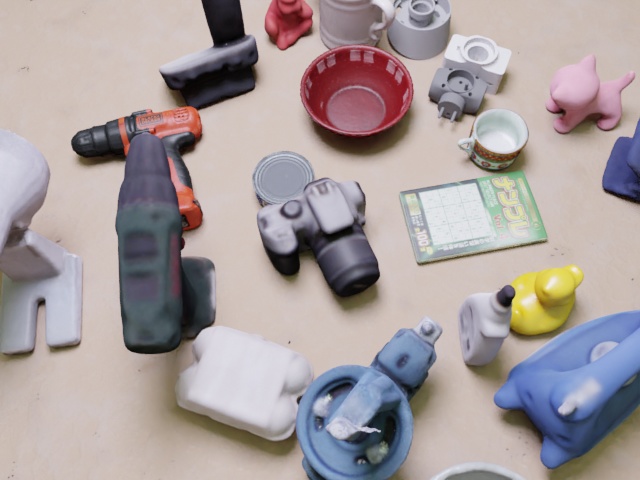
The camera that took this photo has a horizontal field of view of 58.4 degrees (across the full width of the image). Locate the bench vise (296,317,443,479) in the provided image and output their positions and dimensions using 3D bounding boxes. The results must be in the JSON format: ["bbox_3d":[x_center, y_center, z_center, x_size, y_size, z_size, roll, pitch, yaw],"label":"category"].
[{"bbox_3d":[0.048,0.152,0.585,0.121,0.220,0.207,20,68,10],"label":"bench vise"}]

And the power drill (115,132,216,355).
[{"bbox_3d":[-0.176,0.025,0.653,0.075,0.208,0.229,-6,66,-1],"label":"power drill"}]

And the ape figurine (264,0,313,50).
[{"bbox_3d":[-0.049,-0.354,0.882,0.078,0.092,0.076,-3,66,0],"label":"ape figurine"}]

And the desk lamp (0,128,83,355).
[{"bbox_3d":[-0.361,0.005,0.664,0.118,0.213,0.203,-10,66,-3],"label":"desk lamp"}]

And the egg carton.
[{"bbox_3d":[-0.087,0.163,0.666,0.150,0.069,0.107,16,68,9],"label":"egg carton"}]

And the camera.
[{"bbox_3d":[0.007,0.003,0.717,0.143,0.101,0.136,-22,67,-8],"label":"camera"}]

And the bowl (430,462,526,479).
[{"bbox_3d":[0.161,0.318,0.587,0.167,0.075,0.167,-1,66,1],"label":"bowl"}]

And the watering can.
[{"bbox_3d":[0.039,-0.377,0.833,0.172,0.194,0.101,21,68,11],"label":"watering can"}]

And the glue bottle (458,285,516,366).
[{"bbox_3d":[0.188,0.086,0.636,0.037,0.173,0.078,-1,66,2],"label":"glue bottle"}]

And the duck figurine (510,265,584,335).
[{"bbox_3d":[0.271,0.066,0.690,0.105,0.086,0.077,-30,68,-11],"label":"duck figurine"}]

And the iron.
[{"bbox_3d":[0.326,0.132,0.629,0.258,0.141,0.118,-33,69,-12],"label":"iron"}]

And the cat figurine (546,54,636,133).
[{"bbox_3d":[0.368,-0.207,0.791,0.128,0.118,0.067,-8,66,-2],"label":"cat figurine"}]

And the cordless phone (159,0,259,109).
[{"bbox_3d":[-0.165,-0.285,0.803,0.148,0.185,0.094,-26,68,-10],"label":"cordless phone"}]

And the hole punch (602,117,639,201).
[{"bbox_3d":[0.448,-0.110,0.761,0.101,0.091,0.109,23,69,11],"label":"hole punch"}]
